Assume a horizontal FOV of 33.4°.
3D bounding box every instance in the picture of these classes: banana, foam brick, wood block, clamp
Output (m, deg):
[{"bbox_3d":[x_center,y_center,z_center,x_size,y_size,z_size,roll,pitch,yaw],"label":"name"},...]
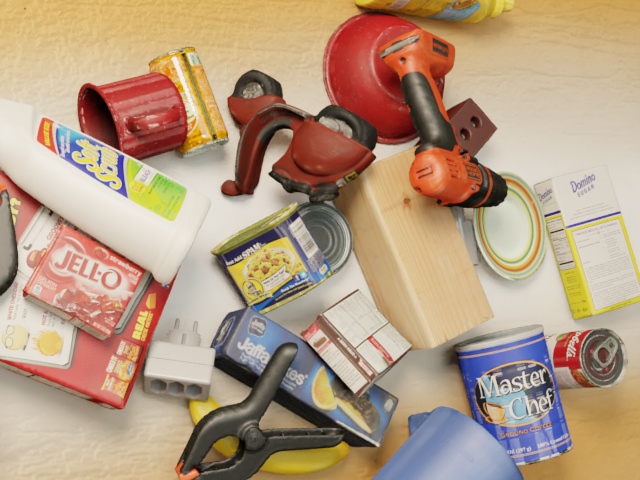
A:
[{"bbox_3d":[-0.059,0.204,1.103,0.197,0.037,0.069,30,72,-18],"label":"banana"},{"bbox_3d":[0.158,-0.119,1.252,0.053,0.051,0.078,46,66,-11],"label":"foam brick"},{"bbox_3d":[0.099,0.011,1.182,0.090,0.090,0.206,-23,91,-26],"label":"wood block"},{"bbox_3d":[-0.317,0.049,0.931,0.164,0.036,0.210,34,68,-15],"label":"clamp"},{"bbox_3d":[-0.059,0.195,1.058,0.171,0.039,0.120,-39,100,-6],"label":"clamp"}]

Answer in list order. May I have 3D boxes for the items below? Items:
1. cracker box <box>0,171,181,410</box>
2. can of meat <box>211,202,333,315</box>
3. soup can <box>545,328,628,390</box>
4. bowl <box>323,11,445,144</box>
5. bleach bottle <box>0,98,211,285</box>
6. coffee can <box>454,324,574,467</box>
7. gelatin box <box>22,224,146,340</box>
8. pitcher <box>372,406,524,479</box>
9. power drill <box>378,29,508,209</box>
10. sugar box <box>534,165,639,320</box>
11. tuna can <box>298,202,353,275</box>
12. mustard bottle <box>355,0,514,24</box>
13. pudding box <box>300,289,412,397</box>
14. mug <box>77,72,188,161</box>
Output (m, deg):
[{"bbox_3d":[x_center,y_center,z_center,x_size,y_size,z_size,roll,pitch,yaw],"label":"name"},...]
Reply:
[{"bbox_3d":[-0.260,0.049,1.018,0.213,0.072,0.164,25,71,-18],"label":"cracker box"},{"bbox_3d":[-0.048,0.022,1.106,0.084,0.102,0.057,59,26,-8],"label":"can of meat"},{"bbox_3d":[0.299,0.140,1.246,0.068,0.102,0.068,4,79,-24],"label":"soup can"},{"bbox_3d":[0.087,-0.195,1.231,0.161,0.055,0.162,4,80,-25],"label":"bowl"},{"bbox_3d":[-0.229,-0.059,0.986,0.250,0.068,0.102,29,31,-8],"label":"bleach bottle"},{"bbox_3d":[0.218,0.175,1.201,0.102,0.103,0.140,-13,87,-26],"label":"coffee can"},{"bbox_3d":[-0.217,0.039,0.980,0.089,0.030,0.073,32,67,-17],"label":"gelatin box"},{"bbox_3d":[0.098,0.304,1.105,0.242,0.149,0.145,-41,105,-22],"label":"pitcher"},{"bbox_3d":[0.137,-0.124,1.152,0.184,0.057,0.188,8,63,-59],"label":"power drill"},{"bbox_3d":[0.334,0.002,1.319,0.093,0.048,0.176,-13,83,-27],"label":"sugar box"},{"bbox_3d":[-0.008,0.001,1.164,0.086,0.034,0.086,4,79,-24],"label":"tuna can"},{"bbox_3d":[0.144,-0.291,1.250,0.191,0.096,0.058,5,79,-24],"label":"mustard bottle"},{"bbox_3d":[0.040,0.106,1.123,0.090,0.039,0.113,46,23,9],"label":"pudding box"},{"bbox_3d":[-0.180,-0.121,1.062,0.081,0.117,0.093,-21,103,-31],"label":"mug"}]
